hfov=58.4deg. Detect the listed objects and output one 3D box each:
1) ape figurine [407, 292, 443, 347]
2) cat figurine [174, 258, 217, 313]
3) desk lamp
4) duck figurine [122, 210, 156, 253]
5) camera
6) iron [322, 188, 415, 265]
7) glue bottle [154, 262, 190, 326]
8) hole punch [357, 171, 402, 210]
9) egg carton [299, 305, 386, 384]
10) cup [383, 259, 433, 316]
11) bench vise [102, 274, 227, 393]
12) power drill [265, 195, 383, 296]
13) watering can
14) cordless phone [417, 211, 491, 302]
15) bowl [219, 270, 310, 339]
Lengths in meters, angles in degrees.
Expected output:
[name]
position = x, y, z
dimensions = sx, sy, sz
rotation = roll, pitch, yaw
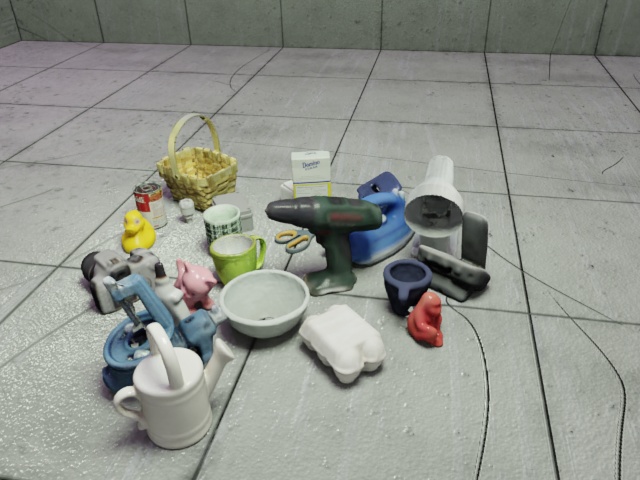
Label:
[ape figurine]
position = 0.196, 0.135, 1.028
dimensions = 0.075, 0.092, 0.078
rotation = 22, 39, 32
[cat figurine]
position = -0.246, 0.080, 1.109
dimensions = 0.067, 0.118, 0.127
rotation = -22, 37, -29
[desk lamp]
position = 0.246, -0.059, 1.222
dimensions = 0.117, 0.214, 0.203
rotation = 6, 33, 12
[duck figurine]
position = -0.423, -0.030, 1.322
dimensions = 0.077, 0.086, 0.104
rotation = -1, 32, 1
[camera]
position = -0.415, 0.059, 1.166
dimensions = 0.136, 0.101, 0.143
rotation = 27, 42, 37
[iron]
position = 0.128, -0.048, 1.278
dimensions = 0.259, 0.141, 0.118
rotation = -25, 39, -33
[glue bottle]
position = -0.267, 0.112, 1.006
dimensions = 0.078, 0.173, 0.037
rotation = 5, 33, 10
[hole punch]
position = 0.146, -0.112, 1.427
dimensions = 0.101, 0.091, 0.108
rotation = -10, 33, -13
[egg carton]
position = 0.039, 0.176, 0.990
dimensions = 0.107, 0.069, 0.149
rotation = -21, 37, -29
[cup]
position = 0.161, 0.104, 1.076
dimensions = 0.091, 0.095, 0.118
rotation = 6, 33, 12
[bench vise]
position = -0.266, 0.129, 0.935
dimensions = 0.121, 0.220, 0.208
rotation = 27, 42, 37
[power drill]
position = 0.010, 0.004, 1.135
dimensions = 0.230, 0.209, 0.075
rotation = -10, 33, -13
[watering can]
position = -0.214, 0.200, 0.843
dimensions = 0.100, 0.194, 0.173
rotation = 22, 39, 32
[cordless phone]
position = 0.268, 0.013, 1.133
dimensions = 0.147, 0.185, 0.094
rotation = 21, 39, 32
[bowl]
position = -0.101, 0.130, 1.064
dimensions = 0.167, 0.075, 0.167
rotation = -1, 32, 1
